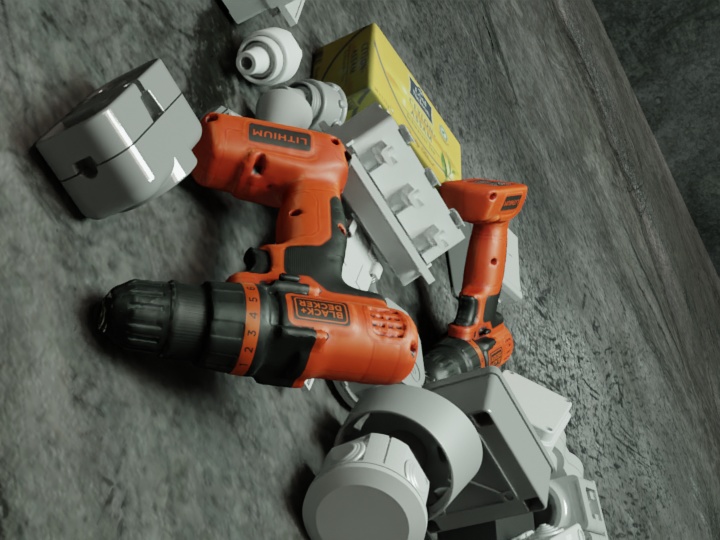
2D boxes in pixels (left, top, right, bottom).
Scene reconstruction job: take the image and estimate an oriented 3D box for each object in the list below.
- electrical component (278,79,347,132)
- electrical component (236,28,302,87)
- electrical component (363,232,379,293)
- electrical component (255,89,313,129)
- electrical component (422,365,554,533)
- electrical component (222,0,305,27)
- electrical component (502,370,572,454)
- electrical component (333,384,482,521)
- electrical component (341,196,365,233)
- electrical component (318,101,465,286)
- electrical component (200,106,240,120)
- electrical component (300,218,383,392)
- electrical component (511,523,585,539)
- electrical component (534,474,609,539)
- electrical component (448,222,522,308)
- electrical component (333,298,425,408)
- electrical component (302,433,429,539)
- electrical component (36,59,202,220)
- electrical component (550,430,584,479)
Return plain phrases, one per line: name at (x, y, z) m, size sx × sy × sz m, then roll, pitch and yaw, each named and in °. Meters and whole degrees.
electrical component at (-0.044, -0.133, 0.865) m, size 0.062 × 0.048 × 0.048 m, roll 9°, pitch 63°, yaw -54°
electrical component at (-0.074, -0.162, 0.824) m, size 0.043 × 0.043 × 0.062 m, roll 66°, pitch 26°, yaw -8°
electrical component at (0.000, 0.000, 0.864) m, size 0.061 × 0.035 × 0.035 m, roll 66°, pitch 24°, yaw -14°
electrical component at (-0.063, -0.098, 0.802) m, size 0.044 × 0.044 × 0.065 m, roll 52°, pitch 34°, yaw -35°
electrical component at (0.077, 0.140, 0.827) m, size 0.108 × 0.109 × 0.056 m, roll 58°, pitch 29°, yaw -24°
electrical component at (-0.075, -0.252, 0.867) m, size 0.078 × 0.063 × 0.121 m, roll 54°, pitch 28°, yaw -31°
electrical component at (0.142, 0.141, 0.977) m, size 0.057 × 0.078 × 0.113 m, roll -68°, pitch 165°, yaw 16°
electrical component at (0.032, 0.128, 0.758) m, size 0.099 × 0.099 × 0.064 m, roll 65°, pitch 31°, yaw -10°
electrical component at (-0.021, -0.062, 0.843) m, size 0.079 × 0.044 × 0.077 m, roll 47°, pitch 29°, yaw -12°
electrical component at (0.023, -0.058, 0.793) m, size 0.121 × 0.063 × 0.078 m, roll 56°, pitch 0°, yaw -30°
electrical component at (-0.086, -0.089, 0.745) m, size 0.046 × 0.040 × 0.040 m, roll 29°, pitch 46°, yaw -49°
electrical component at (-0.031, 0.015, 0.751) m, size 0.078 × 0.063 × 0.121 m, roll 60°, pitch 26°, yaw -21°
electrical component at (0.152, 0.249, 0.841) m, size 0.100 × 0.048 × 0.099 m, roll 7°, pitch 65°, yaw -63°
electrical component at (0.175, 0.267, 0.956) m, size 0.062 × 0.089 × 0.150 m, roll 30°, pitch 45°, yaw -55°
electrical component at (0.131, -0.002, 1.110) m, size 0.062 × 0.061 × 0.096 m, roll 36°, pitch 40°, yaw -51°
electrical component at (0.010, 0.063, 0.814) m, size 0.080 × 0.051 × 0.080 m, roll 46°, pitch 33°, yaw -42°
electrical component at (0.006, 0.151, 0.703) m, size 0.080 × 0.080 × 0.051 m, roll 62°, pitch 20°, yaw -16°
electrical component at (-0.133, -0.072, 0.615) m, size 0.059 × 0.054 × 0.095 m, roll 60°, pitch 26°, yaw -21°
electrical component at (0.177, 0.189, 1.069) m, size 0.138 × 0.052 × 0.073 m, roll 60°, pitch 26°, yaw -21°
